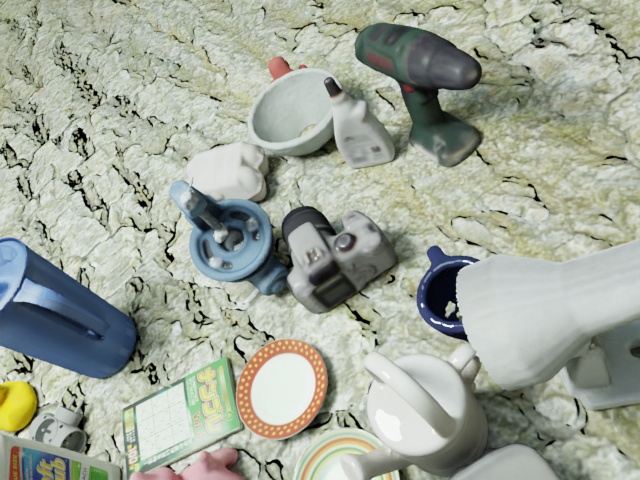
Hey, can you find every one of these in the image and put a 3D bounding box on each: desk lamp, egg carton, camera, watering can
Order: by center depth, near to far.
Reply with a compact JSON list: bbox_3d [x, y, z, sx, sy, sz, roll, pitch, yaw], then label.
[{"bbox_3d":[0.247,0.076,0.529,0.203,0.214,0.118,-16,54,18],"label":"desk lamp"},{"bbox_3d":[0.094,0.171,0.561,0.100,0.195,0.173,12,67,33],"label":"watering can"},{"bbox_3d":[0.007,0.003,0.773,0.143,0.101,0.136,-34,51,4],"label":"camera"},{"bbox_3d":[-0.156,-0.100,0.944,0.150,0.070,0.107,-12,56,20],"label":"egg carton"}]

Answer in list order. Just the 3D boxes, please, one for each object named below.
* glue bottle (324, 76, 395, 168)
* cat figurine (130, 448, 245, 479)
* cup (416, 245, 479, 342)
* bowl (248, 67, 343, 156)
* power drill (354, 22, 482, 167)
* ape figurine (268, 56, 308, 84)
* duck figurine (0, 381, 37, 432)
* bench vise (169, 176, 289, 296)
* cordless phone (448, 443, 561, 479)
[{"bbox_3d":[0.046,-0.168,0.814,0.078,0.174,0.037,-7,58,24],"label":"glue bottle"},{"bbox_3d":[-0.168,0.290,0.672,0.128,0.118,0.067,-36,51,3],"label":"cat figurine"},{"bbox_3d":[0.160,0.068,0.656,0.091,0.095,0.117,-30,51,8],"label":"cup"},{"bbox_3d":[-0.029,-0.196,0.935,0.167,0.075,0.167,-13,55,20],"label":"bowl"},{"bbox_3d":[0.143,-0.195,0.758,0.075,0.209,0.228,-44,51,-3],"label":"power drill"},{"bbox_3d":[-0.057,-0.281,0.992,0.077,0.092,0.076,-13,55,20],"label":"ape figurine"},{"bbox_3d":[-0.503,0.250,0.892,0.104,0.086,0.077,22,72,36],"label":"duck figurine"},{"bbox_3d":[-0.159,-0.019,0.796,0.206,0.220,0.121,17,70,35],"label":"bench vise"},{"bbox_3d":[0.140,0.236,0.501,0.147,0.186,0.094,-38,51,1],"label":"cordless phone"}]
